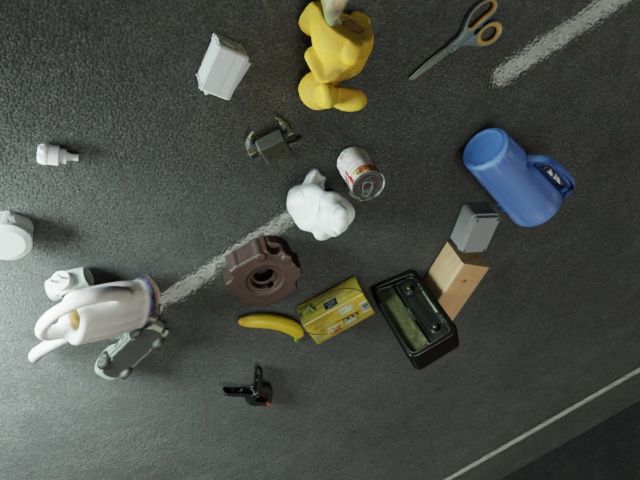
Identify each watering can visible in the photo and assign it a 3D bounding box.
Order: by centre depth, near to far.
[{"bbox_3d":[-0.457,0.161,1.040,0.225,0.105,0.342,-10,160,-42],"label":"watering can"}]

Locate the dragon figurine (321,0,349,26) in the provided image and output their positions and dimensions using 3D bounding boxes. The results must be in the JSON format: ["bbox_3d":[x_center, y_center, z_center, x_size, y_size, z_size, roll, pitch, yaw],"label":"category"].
[{"bbox_3d":[0.101,-0.479,0.670,0.121,0.248,0.403,20,120,-27],"label":"dragon figurine"}]

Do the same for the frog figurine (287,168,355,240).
[{"bbox_3d":[0.003,-0.052,1.025,0.123,0.163,0.134,-15,131,-7],"label":"frog figurine"}]
